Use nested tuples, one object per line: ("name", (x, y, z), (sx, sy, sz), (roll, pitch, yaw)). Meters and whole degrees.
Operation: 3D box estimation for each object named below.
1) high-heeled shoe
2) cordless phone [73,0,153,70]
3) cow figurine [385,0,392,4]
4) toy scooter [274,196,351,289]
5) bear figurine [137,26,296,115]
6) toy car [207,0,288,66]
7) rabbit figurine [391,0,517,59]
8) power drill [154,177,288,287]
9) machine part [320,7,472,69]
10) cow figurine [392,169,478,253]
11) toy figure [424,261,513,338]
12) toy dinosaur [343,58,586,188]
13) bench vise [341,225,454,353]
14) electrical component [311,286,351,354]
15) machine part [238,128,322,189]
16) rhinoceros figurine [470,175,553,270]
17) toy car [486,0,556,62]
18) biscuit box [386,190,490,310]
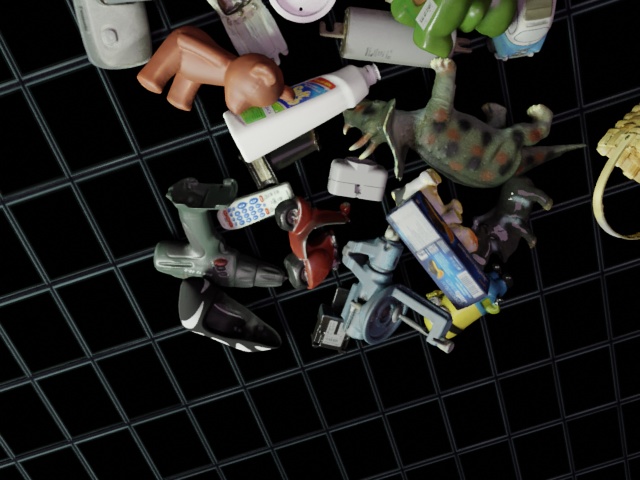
("high-heeled shoe", (-0.150, 0.137, 0.935), (0.145, 0.248, 0.086), (14, 68, 11))
("cordless phone", (-0.255, -0.331, 0.784), (0.184, 0.089, 0.146), (-6, 111, 2))
("cow figurine", (0.113, -0.449, 0.785), (0.127, 0.086, 0.194), (-12, 112, -7))
("toy scooter", (-0.002, -0.003, 0.948), (0.135, 0.075, 0.183), (-20, 122, -20))
("bear figurine", (-0.146, -0.232, 0.798), (0.196, 0.120, 0.132), (34, 94, 15))
("toy car", (-0.122, -0.351, 0.813), (0.073, 0.056, 0.201), (-30, 110, 6))
("rabbit figurine", (0.209, -0.346, 0.755), (0.170, 0.121, 0.159), (-3, 135, -31))
("power drill", (-0.170, -0.005, 0.913), (0.232, 0.086, 0.207), (4, 137, 1))
("machine part", (0.120, -0.313, 0.837), (0.243, 0.079, 0.079), (4, 111, -8))
("cow figurine", (0.201, -0.035, 0.942), (0.098, 0.068, 0.167), (-33, 94, 26))
("toy figure", (0.281, 0.120, 1.018), (0.180, 0.082, 0.089), (-33, 109, 5))
("toy dinosaur", (0.236, -0.152, 0.860), (0.405, 0.131, 0.192), (21, 91, -6))
("bench vise", (0.136, 0.098, 0.918), (0.128, 0.241, 0.223), (15, 104, -52))
("electrical component", (0.034, 0.152, 1.026), (0.075, 0.048, 0.119), (18, 110, -12))
("machine part", (-0.062, -0.146, 0.909), (0.139, 0.039, 0.084), (-29, 102, 8))
("rhinoceros figurine", (0.331, -0.026, 0.969), (0.112, 0.073, 0.190), (21, 107, -14))
("toy car", (0.311, -0.360, 0.824), (0.109, 0.103, 0.161), (-7, 110, -1))
("biscuit box", (0.198, 0.017, 0.891), (0.059, 0.063, 0.202), (-37, 94, 29))
